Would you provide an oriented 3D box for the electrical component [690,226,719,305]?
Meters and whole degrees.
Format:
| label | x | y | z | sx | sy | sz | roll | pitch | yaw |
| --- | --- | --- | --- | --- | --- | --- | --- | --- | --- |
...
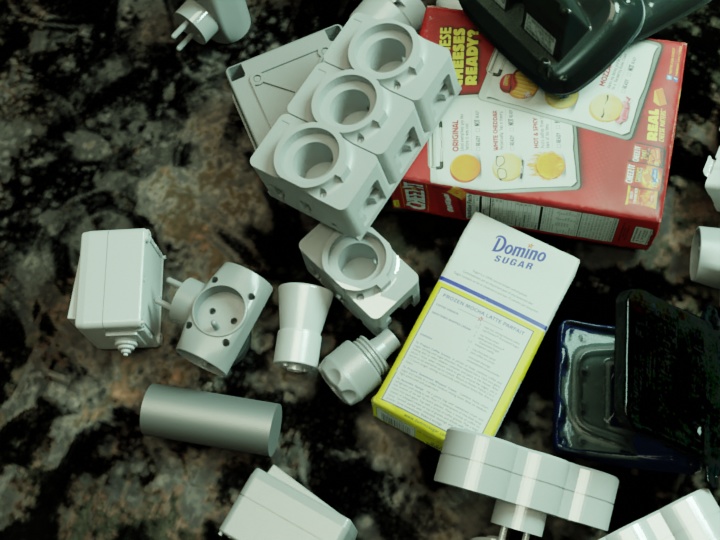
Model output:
| label | x | y | z | sx | sy | sz | roll | pitch | yaw |
| --- | --- | --- | --- | --- | --- | --- | --- | --- | --- |
| electrical component | 0.295 | 0.008 | 0.824 | 0.077 | 0.044 | 0.079 | 6 | 70 | 7 |

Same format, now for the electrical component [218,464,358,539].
| label | x | y | z | sx | sy | sz | roll | pitch | yaw |
| --- | --- | --- | --- | --- | --- | --- | --- | --- | --- |
| electrical component | -0.043 | 0.189 | 0.774 | 0.096 | 0.061 | 0.061 | 26 | 73 | 14 |

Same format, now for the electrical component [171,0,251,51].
| label | x | y | z | sx | sy | sz | roll | pitch | yaw |
| --- | --- | --- | --- | --- | --- | --- | --- | --- | --- |
| electrical component | -0.134 | -0.223 | 0.932 | 0.043 | 0.077 | 0.079 | 37 | 76 | 16 |

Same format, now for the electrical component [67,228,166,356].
| label | x | y | z | sx | sy | sz | roll | pitch | yaw |
| --- | --- | --- | --- | --- | --- | --- | --- | --- | --- |
| electrical component | -0.192 | 0.022 | 0.851 | 0.061 | 0.061 | 0.096 | -3 | 69 | 3 |

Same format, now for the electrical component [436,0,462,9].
| label | x | y | z | sx | sy | sz | roll | pitch | yaw |
| --- | --- | --- | --- | --- | --- | --- | --- | --- | --- |
| electrical component | 0.084 | -0.229 | 0.939 | 0.035 | 0.035 | 0.061 | -30 | 67 | -7 |

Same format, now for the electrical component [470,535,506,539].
| label | x | y | z | sx | sy | sz | roll | pitch | yaw |
| --- | --- | --- | --- | --- | --- | --- | --- | --- | --- |
| electrical component | 0.092 | 0.222 | 0.762 | 0.044 | 0.044 | 0.065 | 7 | 65 | 7 |

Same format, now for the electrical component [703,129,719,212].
| label | x | y | z | sx | sy | sz | roll | pitch | yaw |
| --- | --- | --- | --- | --- | --- | --- | --- | --- | --- |
| electrical component | 0.323 | -0.102 | 0.850 | 0.063 | 0.079 | 0.121 | 11 | 68 | 40 |

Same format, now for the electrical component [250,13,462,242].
| label | x | y | z | sx | sy | sz | roll | pitch | yaw |
| --- | --- | --- | --- | --- | --- | --- | --- | --- | --- |
| electrical component | -0.003 | -0.112 | 0.817 | 0.089 | 0.061 | 0.150 | 28 | 76 | 24 |

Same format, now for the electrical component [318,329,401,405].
| label | x | y | z | sx | sy | sz | roll | pitch | yaw |
| --- | --- | --- | --- | --- | --- | --- | --- | --- | --- |
| electrical component | 0.002 | 0.071 | 0.826 | 0.062 | 0.043 | 0.043 | -39 | 71 | -11 |

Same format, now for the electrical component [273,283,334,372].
| label | x | y | z | sx | sy | sz | roll | pitch | yaw |
| --- | --- | --- | --- | --- | --- | --- | --- | --- | --- |
| electrical component | -0.047 | 0.047 | 0.841 | 0.044 | 0.044 | 0.065 | 6 | 74 | 7 |

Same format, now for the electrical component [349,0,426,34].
| label | x | y | z | sx | sy | sz | roll | pitch | yaw |
| --- | --- | --- | --- | --- | --- | --- | --- | --- | --- |
| electrical component | 0.024 | -0.217 | 0.929 | 0.055 | 0.055 | 0.047 | 41 | 81 | 18 |

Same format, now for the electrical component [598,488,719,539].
| label | x | y | z | sx | sy | sz | roll | pitch | yaw |
| --- | --- | --- | --- | --- | --- | --- | --- | --- | --- |
| electrical component | 0.200 | 0.215 | 0.749 | 0.138 | 0.052 | 0.073 | -25 | 69 | -4 |

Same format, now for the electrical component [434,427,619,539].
| label | x | y | z | sx | sy | sz | roll | pitch | yaw |
| --- | --- | --- | --- | --- | --- | --- | --- | --- | --- |
| electrical component | 0.114 | 0.164 | 0.752 | 0.138 | 0.052 | 0.073 | 20 | 79 | -21 |

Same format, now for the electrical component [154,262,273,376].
| label | x | y | z | sx | sy | sz | roll | pitch | yaw |
| --- | --- | --- | --- | --- | --- | --- | --- | --- | --- |
| electrical component | -0.119 | 0.030 | 0.826 | 0.079 | 0.044 | 0.077 | 24 | 73 | 13 |

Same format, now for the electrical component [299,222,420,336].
| label | x | y | z | sx | sy | sz | roll | pitch | yaw |
| --- | --- | --- | --- | --- | --- | --- | --- | --- | --- |
| electrical component | 0.000 | 0.000 | 0.846 | 0.050 | 0.055 | 0.089 | -43 | 72 | -11 |

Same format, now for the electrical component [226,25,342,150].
| label | x | y | z | sx | sy | sz | roll | pitch | yaw |
| --- | --- | --- | --- | --- | --- | --- | --- | --- | --- |
| electrical component | -0.043 | -0.133 | 0.901 | 0.109 | 0.056 | 0.108 | -23 | 69 | -4 |
